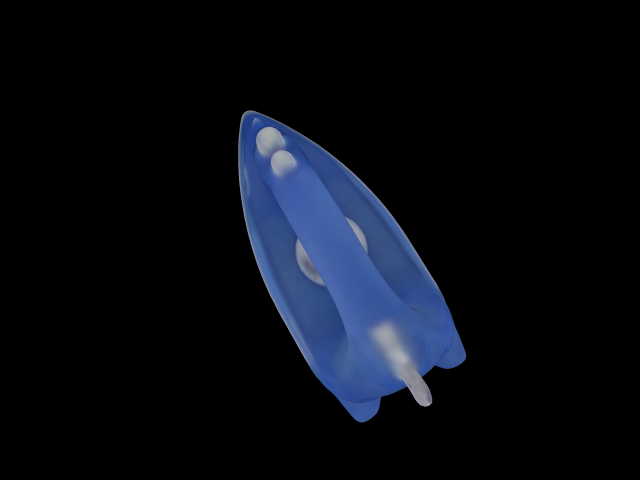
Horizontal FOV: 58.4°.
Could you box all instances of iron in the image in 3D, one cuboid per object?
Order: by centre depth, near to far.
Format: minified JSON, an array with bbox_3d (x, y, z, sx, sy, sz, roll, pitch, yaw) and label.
[{"bbox_3d":[0.004,0.001,0.400,0.118,0.141,0.258,-32,86,-2],"label":"iron"}]
